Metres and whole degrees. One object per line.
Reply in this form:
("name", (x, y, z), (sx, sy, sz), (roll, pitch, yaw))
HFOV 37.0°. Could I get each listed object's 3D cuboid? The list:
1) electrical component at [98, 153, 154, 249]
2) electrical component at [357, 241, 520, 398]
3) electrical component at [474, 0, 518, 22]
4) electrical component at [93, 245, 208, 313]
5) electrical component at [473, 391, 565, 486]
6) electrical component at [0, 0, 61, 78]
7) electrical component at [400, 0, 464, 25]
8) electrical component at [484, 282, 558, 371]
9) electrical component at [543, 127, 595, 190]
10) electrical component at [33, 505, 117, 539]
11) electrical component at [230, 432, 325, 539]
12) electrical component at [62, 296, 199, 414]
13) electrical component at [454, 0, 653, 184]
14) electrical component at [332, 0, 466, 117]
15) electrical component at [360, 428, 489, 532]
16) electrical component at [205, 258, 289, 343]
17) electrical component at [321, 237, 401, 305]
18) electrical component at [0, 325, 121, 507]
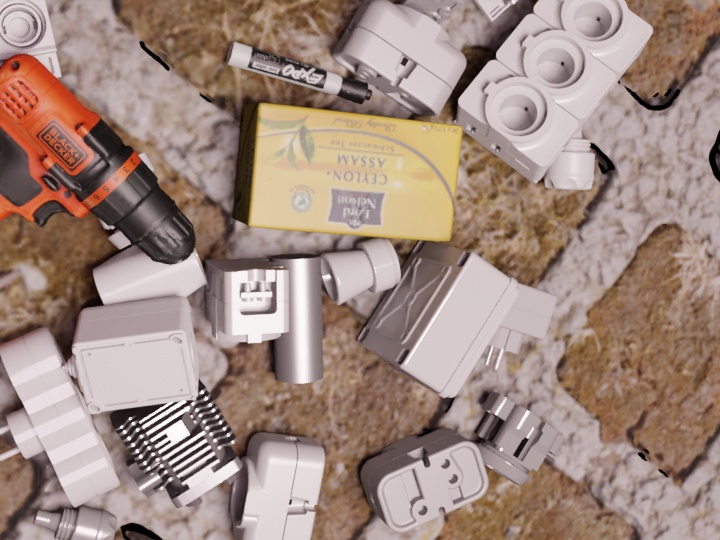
("electrical component", (-0.179, -0.049, 0.820), (0.066, 0.048, 0.055), (-31, 97, -13))
("electrical component", (0.062, 0.037, 0.875), (0.056, 0.109, 0.108), (34, 85, -20))
("electrical component", (0.130, -0.248, 0.887), (0.081, 0.064, 0.042), (-44, 108, -9))
("electrical component", (-0.156, 0.020, 0.836), (0.077, 0.044, 0.079), (-22, 116, -5))
("electrical component", (0.133, 0.151, 0.940), (0.078, 0.058, 0.057), (35, 83, -19))
("electrical component", (-0.283, -0.165, 0.763), (0.121, 0.063, 0.078), (-14, 101, -16))
("electrical component", (0.062, -0.236, 0.869), (0.048, 0.066, 0.055), (20, 71, -20))
("electrical component", (0.124, 0.048, 0.920), (0.047, 0.066, 0.076), (18, 91, -19))
("electrical component", (0.182, -0.100, 0.933), (0.043, 0.043, 0.062), (1, 95, -18))
("electrical component", (-0.224, 0.200, 0.842), (0.061, 0.035, 0.035), (19, 90, -17))
("electrical component", (-0.070, 0.184, 0.879), (0.059, 0.054, 0.095), (10, 94, -19))
("electrical component", (-0.171, 0.061, 0.796), (0.096, 0.061, 0.061), (-7, 120, -3))
("electrical component", (0.159, -0.161, 0.891), (0.089, 0.061, 0.150), (38, 84, 8))
("electrical component", (0.034, -0.174, 0.870), (0.095, 0.054, 0.059), (31, 87, -19))
("electrical component", (0.052, 0.176, 0.915), (0.095, 0.059, 0.053), (-21, 103, -15))
("electrical component", (-0.089, 0.023, 0.835), (0.050, 0.089, 0.055), (-2, 97, -18))
("electrical component", (0.000, 0.000, 0.885), (0.055, 0.045, 0.045), (-17, 102, -16))
("electrical component", (-0.244, 0.119, 0.816), (0.074, 0.052, 0.138), (-25, 103, -13))
